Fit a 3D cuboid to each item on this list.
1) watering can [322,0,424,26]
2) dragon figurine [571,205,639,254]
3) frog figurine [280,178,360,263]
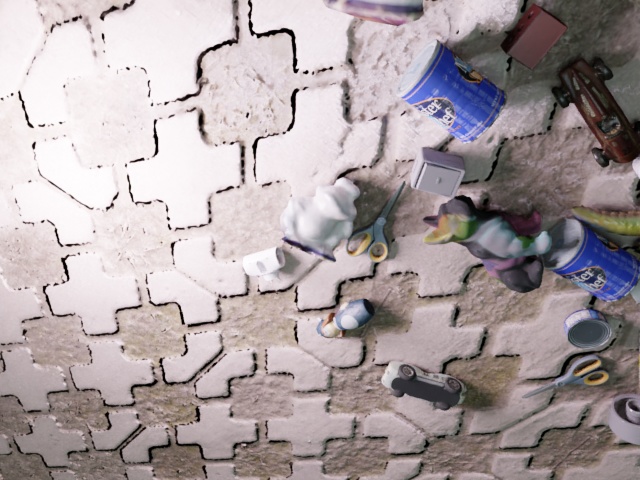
[{"bbox_3d":[0.122,-0.400,0.691,0.349,0.219,0.106,22,39,22],"label":"watering can"},{"bbox_3d":[0.683,-0.045,0.891,0.410,0.240,0.123,28,15,1],"label":"dragon figurine"},{"bbox_3d":[0.003,-0.050,0.986,0.137,0.160,0.122,25,-3,2],"label":"frog figurine"}]
